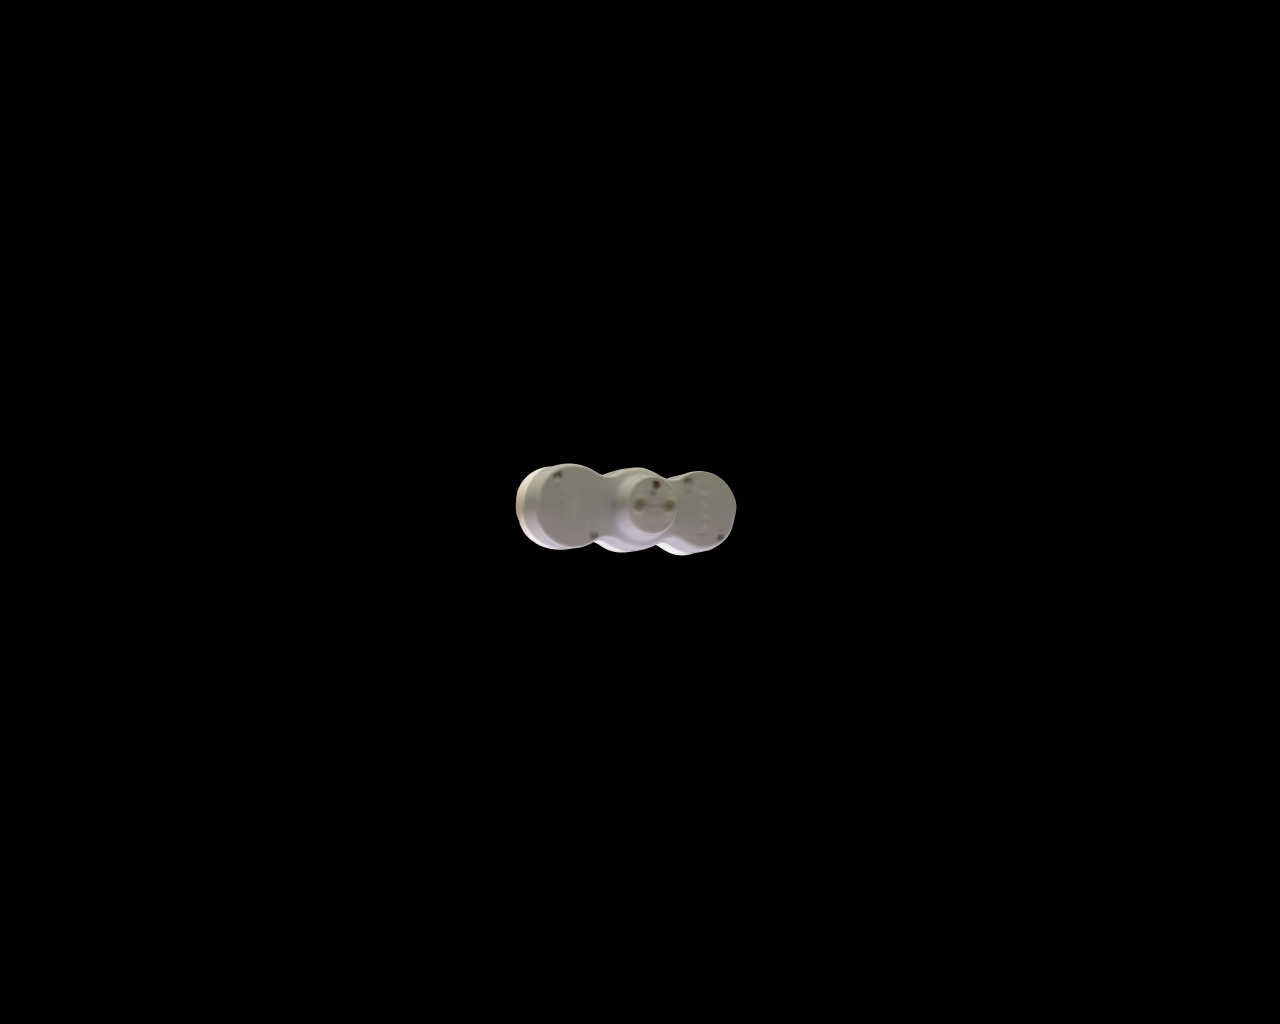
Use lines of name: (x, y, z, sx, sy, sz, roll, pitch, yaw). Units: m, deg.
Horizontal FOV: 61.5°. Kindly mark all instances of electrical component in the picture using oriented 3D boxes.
electrical component: (0.001, -0.003, 0.650, 0.138, 0.052, 0.073, 3, -7, -26)
